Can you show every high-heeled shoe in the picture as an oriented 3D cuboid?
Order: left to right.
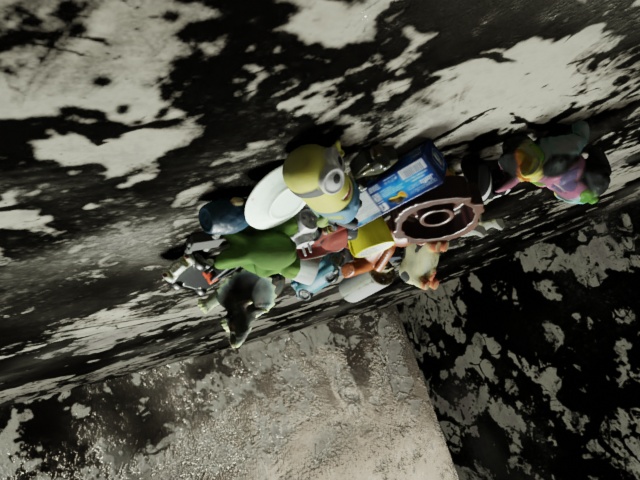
[{"bbox_3d":[0.364,-0.134,1.083,0.145,0.086,0.248,-23,171,6],"label":"high-heeled shoe"}]

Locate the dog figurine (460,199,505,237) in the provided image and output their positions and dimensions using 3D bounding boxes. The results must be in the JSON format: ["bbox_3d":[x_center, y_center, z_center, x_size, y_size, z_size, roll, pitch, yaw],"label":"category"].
[{"bbox_3d":[0.323,-0.045,1.312,0.172,0.121,0.190,4,164,-30],"label":"dog figurine"}]

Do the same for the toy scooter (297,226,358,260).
[{"bbox_3d":[-0.002,-0.003,1.126,0.135,0.075,0.184,-14,171,-14],"label":"toy scooter"}]

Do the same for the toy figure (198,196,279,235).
[{"bbox_3d":[-0.113,-0.045,0.847,0.154,0.057,0.064,-14,173,-40],"label":"toy figure"}]

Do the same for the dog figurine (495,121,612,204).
[{"bbox_3d":[0.434,-0.126,1.018,0.219,0.191,0.108,-29,179,-30],"label":"dog figurine"}]

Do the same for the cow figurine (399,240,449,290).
[{"bbox_3d":[0.236,0.011,1.287,0.127,0.194,0.085,17,-167,35],"label":"cow figurine"}]

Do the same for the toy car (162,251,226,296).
[{"bbox_3d":[-0.251,0.066,1.083,0.073,0.056,0.201,-41,164,1],"label":"toy car"}]

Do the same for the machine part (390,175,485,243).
[{"bbox_3d":[0.213,-0.055,0.993,0.179,0.056,0.179,-6,153,-3],"label":"machine part"}]

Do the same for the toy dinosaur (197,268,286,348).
[{"bbox_3d":[-0.147,0.115,1.282,0.192,0.131,0.405,-33,-177,24],"label":"toy dinosaur"}]

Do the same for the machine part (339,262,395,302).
[{"bbox_3d":[0.120,0.106,1.396,0.079,0.079,0.243,-11,164,-29],"label":"machine part"}]

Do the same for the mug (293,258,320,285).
[{"bbox_3d":[-0.065,0.047,1.215,0.107,0.080,0.110,19,179,-17],"label":"mug"}]

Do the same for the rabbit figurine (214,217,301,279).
[{"bbox_3d":[-0.099,0.006,0.929,0.159,0.121,0.170,6,180,-15],"label":"rabbit figurine"}]

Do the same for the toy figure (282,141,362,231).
[{"bbox_3d":[0.009,-0.072,0.787,0.089,0.082,0.180,-17,155,10],"label":"toy figure"}]

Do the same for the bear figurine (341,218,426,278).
[{"bbox_3d":[0.140,0.000,1.230,0.132,0.120,0.196,-2,157,-40],"label":"bear figurine"}]

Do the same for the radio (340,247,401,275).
[{"bbox_3d":[0.101,0.042,1.442,0.131,0.073,0.229,-29,162,39],"label":"radio"}]

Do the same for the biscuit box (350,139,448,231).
[{"bbox_3d":[0.118,-0.091,0.917,0.203,0.059,0.063,-28,-160,36],"label":"biscuit box"}]

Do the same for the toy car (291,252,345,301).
[{"bbox_3d":[-0.020,0.069,1.310,0.161,0.103,0.109,-35,-161,39],"label":"toy car"}]

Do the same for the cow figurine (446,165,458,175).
[{"bbox_3d":[0.232,-0.101,1.069,0.098,0.068,0.167,-17,167,21],"label":"cow figurine"}]

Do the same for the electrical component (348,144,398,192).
[{"bbox_3d":[0.081,-0.113,0.855,0.078,0.045,0.102,-8,163,-33],"label":"electrical component"}]

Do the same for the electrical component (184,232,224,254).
[{"bbox_3d":[-0.210,0.001,0.971,0.063,0.021,0.094,-9,164,-32],"label":"electrical component"}]
